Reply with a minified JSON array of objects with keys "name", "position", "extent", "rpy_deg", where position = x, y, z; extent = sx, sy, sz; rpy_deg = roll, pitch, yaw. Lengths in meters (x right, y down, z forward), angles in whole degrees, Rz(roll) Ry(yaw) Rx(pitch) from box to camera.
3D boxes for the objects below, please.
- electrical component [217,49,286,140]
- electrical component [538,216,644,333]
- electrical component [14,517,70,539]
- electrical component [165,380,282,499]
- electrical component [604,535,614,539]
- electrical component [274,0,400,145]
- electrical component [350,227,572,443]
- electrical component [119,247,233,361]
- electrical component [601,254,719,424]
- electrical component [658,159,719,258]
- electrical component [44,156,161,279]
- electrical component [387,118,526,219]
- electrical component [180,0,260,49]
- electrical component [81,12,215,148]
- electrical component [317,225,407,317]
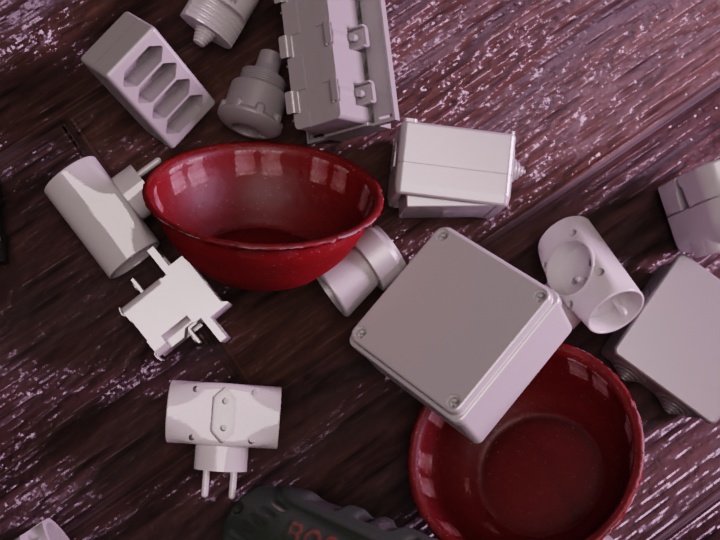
[{"name":"electrical component","position":[-0.073,-0.128,0.777],"extent":[0.048,0.048,0.062],"rpy_deg":[17,76,-2]},{"name":"electrical component","position":[0.152,0.015,0.769],"extent":[0.044,0.077,0.079],"rpy_deg":[14,126,-38]},{"name":"electrical component","position":[-0.191,0.243,0.702],"extent":[0.062,0.089,0.150],"rpy_deg":[-34,87,-7]},{"name":"electrical component","position":[-0.095,0.118,0.746],"extent":[0.077,0.043,0.079],"rpy_deg":[4,83,-4]},{"name":"electrical component","position":[0.149,0.230,0.743],"extent":[0.108,0.060,0.108],"rpy_deg":[0,84,-4]},{"name":"electrical component","position":[-0.020,-0.158,0.767],"extent":[0.079,0.063,0.121],"rpy_deg":[-11,83,35]},{"name":"electrical component","position":[0.069,0.043,0.738],"extent":[0.109,0.056,0.108],"rpy_deg":[35,80,36]},{"name":"electrical component","position":[-0.129,0.026,0.756],"extent":[0.064,0.042,0.081],"rpy_deg":[-39,87,-4]},{"name":"electrical component","position":[0.235,0.050,0.776],"extent":[0.100,0.048,0.099],"rpy_deg":[36,82,0]},{"name":"electrical component","position":[0.258,-0.045,0.765],"extent":[0.054,0.095,0.059],"rpy_deg":[-16,85,-6]},{"name":"electrical component","position":[-0.167,-0.048,0.759],"extent":[0.079,0.044,0.077],"rpy_deg":[-37,88,-7]},{"name":"electrical component","position":[0.070,-0.067,0.771],"extent":[0.096,0.061,0.061],"rpy_deg":[7,83,-4]},{"name":"electrical component","position":[-0.097,-0.198,0.782],"extent":[0.043,0.043,0.081],"rpy_deg":[29,82,-1]},{"name":"electrical component","position":[-0.158,-0.139,0.761],"extent":[0.047,0.083,0.076],"rpy_deg":[-49,51,-8]},{"name":"electrical component","position":[0.000,0.000,0.766],"extent":[0.055,0.045,0.045],"rpy_deg":[-35,87,-8]}]
